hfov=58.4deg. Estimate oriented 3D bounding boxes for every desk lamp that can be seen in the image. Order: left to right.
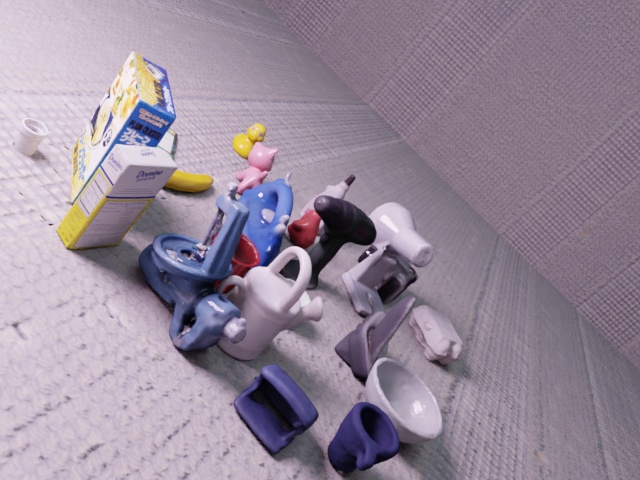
[{"bbox_3d":[0.156,0.045,1.313,0.118,0.213,0.203,24,29,-37],"label":"desk lamp"}]

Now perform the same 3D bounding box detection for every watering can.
[{"bbox_3d":[-0.073,0.090,0.890,0.173,0.193,0.100,11,39,-52],"label":"watering can"}]

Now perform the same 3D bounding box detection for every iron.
[{"bbox_3d":[-0.097,-0.036,1.136,0.119,0.141,0.258,32,25,-24],"label":"iron"}]

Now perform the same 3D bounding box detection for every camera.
[{"bbox_3d":[0.172,0.071,1.437,0.136,0.100,0.143,48,23,11],"label":"camera"}]

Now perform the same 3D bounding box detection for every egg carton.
[{"bbox_3d":[0.277,0.227,1.380,0.108,0.069,0.150,24,30,-38],"label":"egg carton"}]

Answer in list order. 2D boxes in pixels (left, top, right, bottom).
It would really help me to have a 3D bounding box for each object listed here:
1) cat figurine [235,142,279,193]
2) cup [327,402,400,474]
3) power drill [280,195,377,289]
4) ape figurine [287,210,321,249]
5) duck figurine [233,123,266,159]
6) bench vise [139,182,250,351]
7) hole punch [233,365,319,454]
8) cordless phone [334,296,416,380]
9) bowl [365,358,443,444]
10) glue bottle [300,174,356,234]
[{"bbox_3d":[-0.140,-0.167,1.320,0.067,0.117,0.127,31,26,-26],"label":"cat figurine"},{"bbox_3d":[0.055,0.310,0.845,0.092,0.095,0.118,40,23,-6],"label":"cup"},{"bbox_3d":[0.011,0.004,1.154,0.230,0.208,0.075,8,41,-54],"label":"power drill"},{"bbox_3d":[-0.028,-0.032,1.302,0.078,0.092,0.076,23,30,-39],"label":"ape figurine"},{"bbox_3d":[-0.171,-0.263,1.476,0.077,0.086,0.104,41,23,-5],"label":"duck figurine"},{"bbox_3d":[-0.148,0.038,0.825,0.207,0.219,0.122,46,23,6],"label":"bench vise"},{"bbox_3d":[-0.052,0.228,0.820,0.108,0.091,0.101,47,23,10],"label":"hole punch"},{"bbox_3d":[0.130,0.169,1.093,0.094,0.185,0.148,45,23,5],"label":"cordless phone"},{"bbox_3d":[0.136,0.298,1.023,0.168,0.074,0.167,35,24,-18],"label":"bowl"},{"bbox_3d":[0.027,-0.096,1.398,0.078,0.173,0.037,52,24,19],"label":"glue bottle"}]
